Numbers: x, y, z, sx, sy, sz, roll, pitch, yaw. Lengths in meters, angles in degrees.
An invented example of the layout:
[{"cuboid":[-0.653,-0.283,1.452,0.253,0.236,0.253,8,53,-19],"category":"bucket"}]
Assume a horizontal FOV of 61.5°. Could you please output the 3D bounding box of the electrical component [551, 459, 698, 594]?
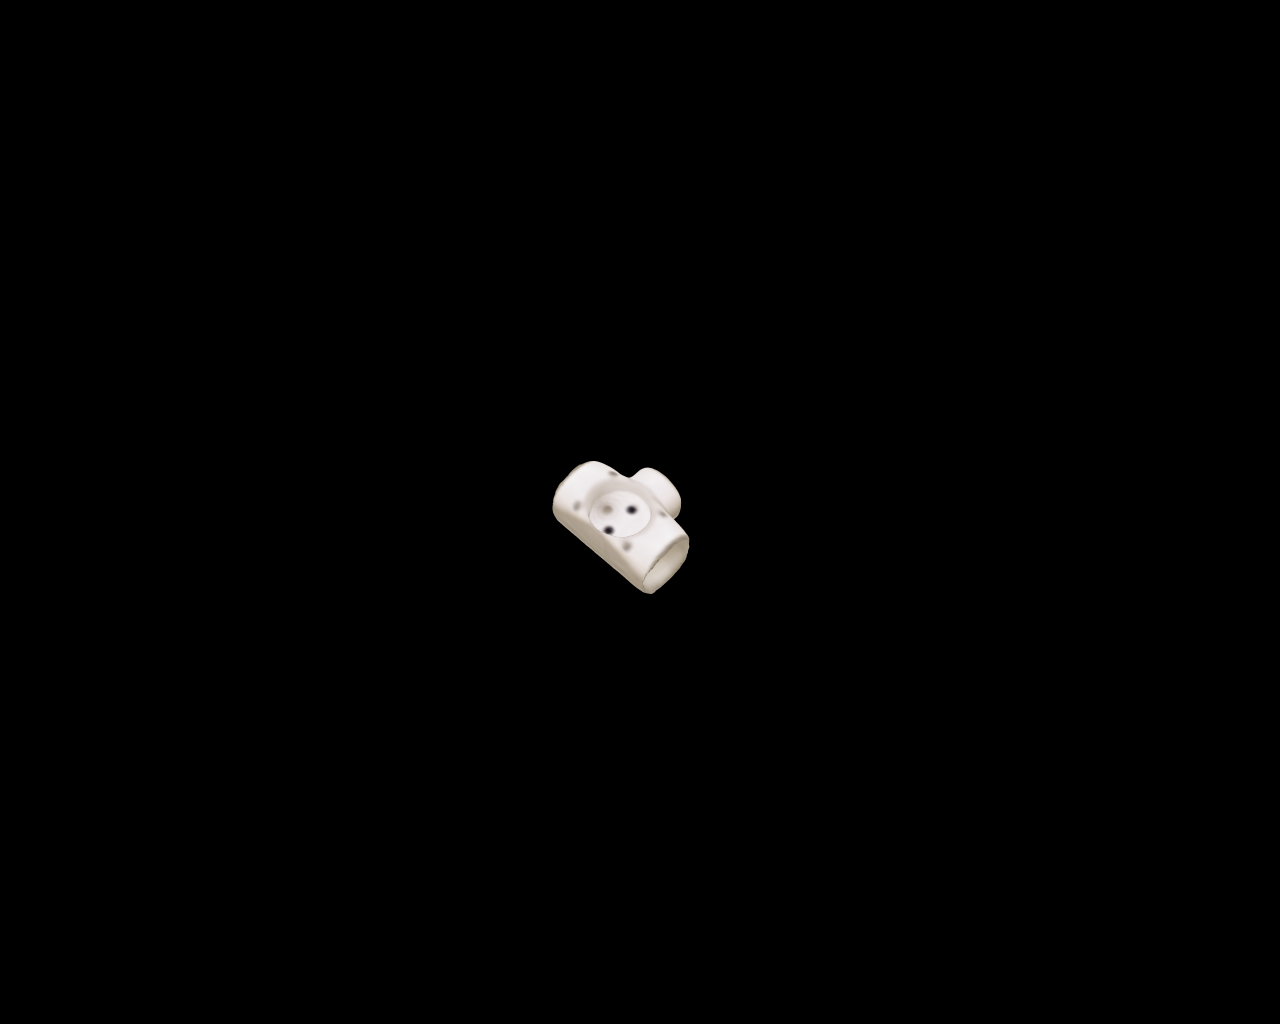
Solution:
[{"cuboid":[0.001,-0.003,0.650,0.077,0.079,0.044,39,-24,22],"category":"electrical component"}]
